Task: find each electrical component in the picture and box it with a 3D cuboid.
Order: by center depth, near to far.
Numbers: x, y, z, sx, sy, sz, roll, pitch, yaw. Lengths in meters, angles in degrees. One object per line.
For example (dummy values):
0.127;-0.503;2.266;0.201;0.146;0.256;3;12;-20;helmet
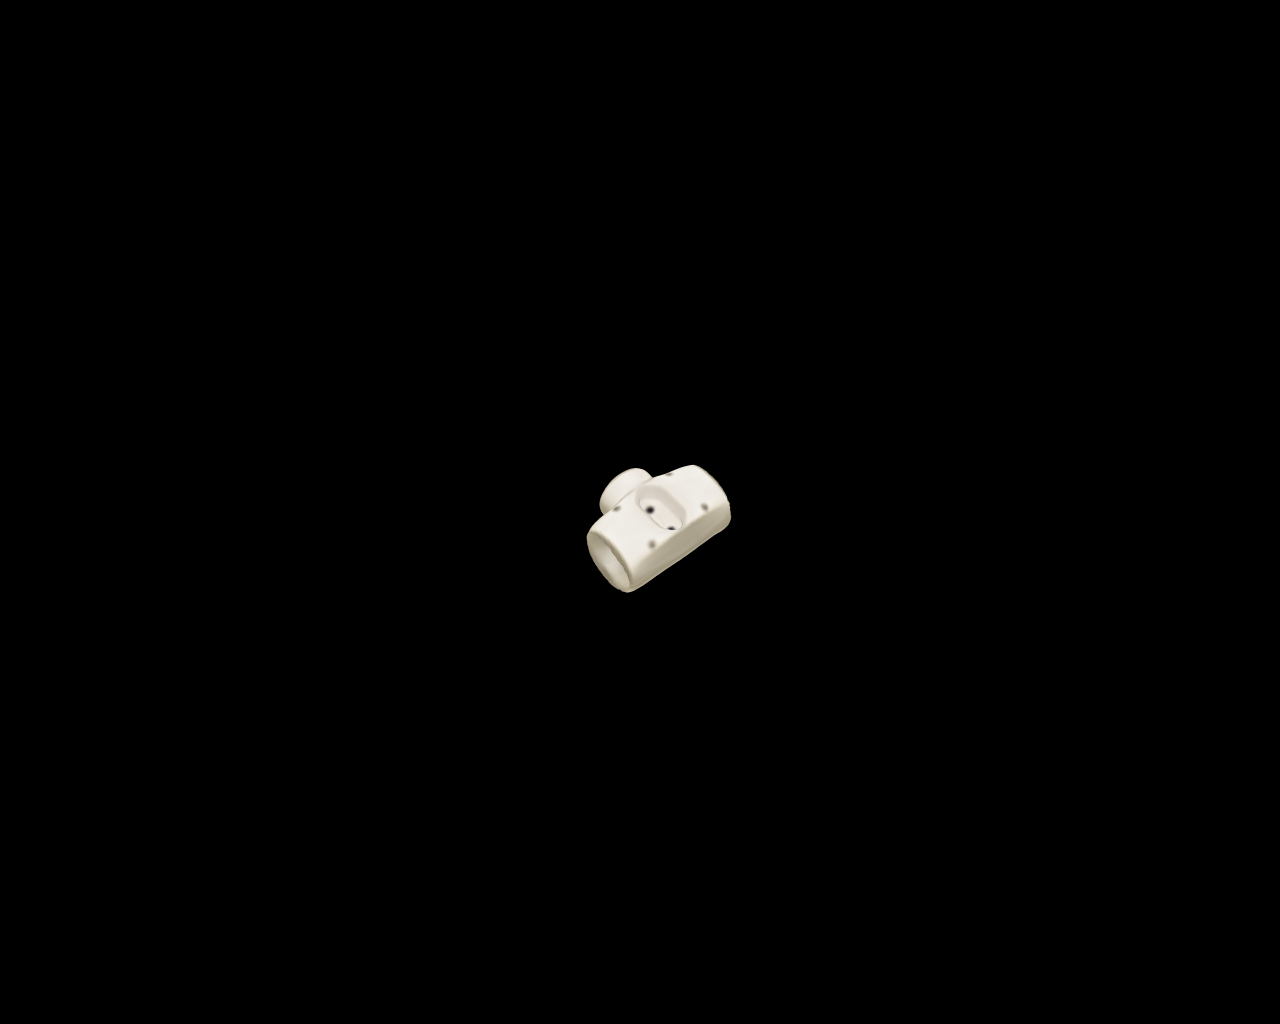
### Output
0.001;-0.003;0.650;0.077;0.079;0.043;-33;-29;-21;electrical component
